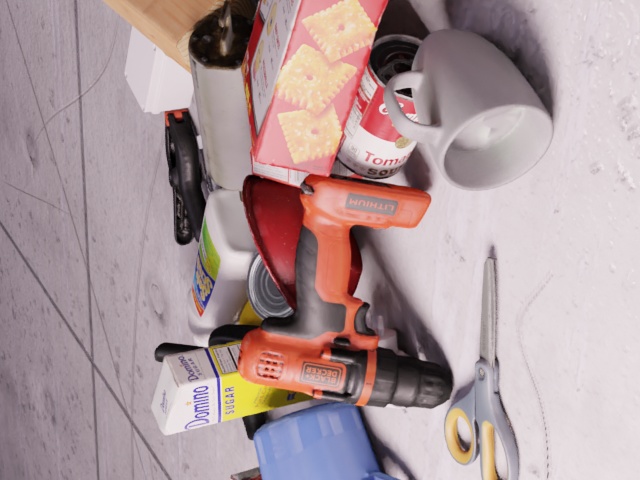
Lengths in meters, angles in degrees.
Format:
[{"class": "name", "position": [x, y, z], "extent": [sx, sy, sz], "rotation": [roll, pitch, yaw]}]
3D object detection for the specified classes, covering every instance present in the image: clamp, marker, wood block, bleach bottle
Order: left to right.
[{"class": "wood block", "position": [-0.168, -0.262, 1.073], "extent": [0.206, 0.091, 0.090], "rotation": [41, 175, 22]}, {"class": "clamp", "position": [-0.159, -0.070, 1.282], "extent": [0.120, 0.039, 0.171], "rotation": [14, 114, 61]}, {"class": "marker", "position": [-0.122, -0.063, 1.241], "extent": [0.020, 0.020, 0.121], "rotation": [-5, 97, 62]}, {"class": "bleach bottle", "position": [-0.111, 0.053, 1.222], "extent": [0.251, 0.068, 0.102], "rotation": [111, 145, -49]}, {"class": "clamp", "position": [-0.104, 0.140, 1.200], "extent": [0.164, 0.036, 0.210], "rotation": [36, 144, 2]}]

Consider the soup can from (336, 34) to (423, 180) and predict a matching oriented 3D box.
[{"class": "soup can", "position": [0.054, -0.104, 0.850], "extent": [0.068, 0.068, 0.102], "rotation": [63, 149, 25]}]

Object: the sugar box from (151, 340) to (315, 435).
[{"class": "sugar box", "position": [-0.076, 0.140, 1.073], "extent": [0.048, 0.175, 0.093], "rotation": [59, 147, 31]}]

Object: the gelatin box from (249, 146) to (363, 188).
[{"class": "gelatin box", "position": [-0.007, -0.072, 0.949], "extent": [0.089, 0.073, 0.030], "rotation": [18, 118, 41]}]

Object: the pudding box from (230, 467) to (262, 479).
[{"class": "pudding box", "position": [-0.035, 0.272, 1.145], "extent": [0.114, 0.089, 0.039], "rotation": [13, 111, 60]}]

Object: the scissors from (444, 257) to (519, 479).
[{"class": "scissors", "position": [0.124, 0.111, 0.866], "extent": [0.096, 0.016, 0.202], "rotation": [3, 103, 61]}]

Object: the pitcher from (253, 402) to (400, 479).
[{"class": "pitcher", "position": [0.027, 0.280, 1.016], "extent": [0.145, 0.149, 0.243], "rotation": [113, 142, -70]}]

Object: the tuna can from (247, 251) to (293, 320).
[{"class": "tuna can", "position": [-0.034, 0.043, 1.074], "extent": [0.086, 0.033, 0.086], "rotation": [-4, 84, 41]}]

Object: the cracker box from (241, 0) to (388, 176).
[{"class": "cracker box", "position": [0.000, -0.183, 0.831], "extent": [0.164, 0.072, 0.214], "rotation": [-101, 26, -54]}]

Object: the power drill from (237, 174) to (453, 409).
[{"class": "power drill", "position": [0.036, 0.045, 0.881], "extent": [0.057, 0.184, 0.188], "rotation": [-136, 57, -77]}]

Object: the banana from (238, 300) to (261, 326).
[{"class": "banana", "position": [-0.059, 0.092, 1.172], "extent": [0.198, 0.037, 0.069], "rotation": [-46, 61, 57]}]

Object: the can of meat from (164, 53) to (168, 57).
[{"class": "can of meat", "position": [-0.150, -0.264, 1.170], "extent": [0.102, 0.057, 0.084], "rotation": [65, 148, 21]}]

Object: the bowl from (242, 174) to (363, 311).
[{"class": "bowl", "position": [-0.006, 0.001, 0.968], "extent": [0.162, 0.055, 0.162], "rotation": [56, -164, -25]}]
